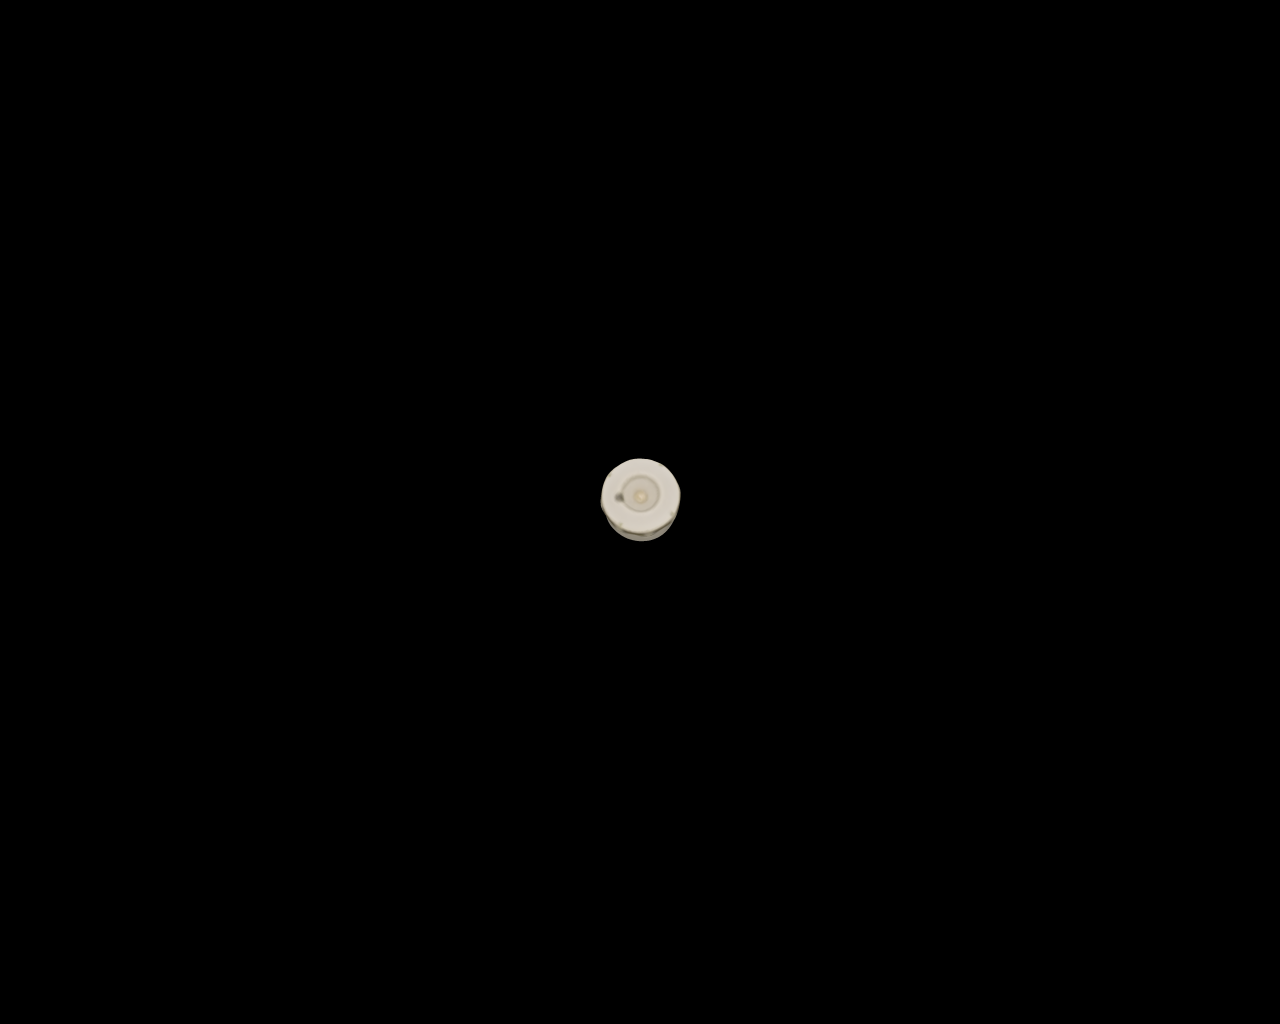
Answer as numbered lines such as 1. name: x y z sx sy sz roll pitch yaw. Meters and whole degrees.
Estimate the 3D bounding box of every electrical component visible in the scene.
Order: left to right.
1. electrical component: 0.001 -0.003 0.650 0.048 0.048 0.062 0 -16 0
